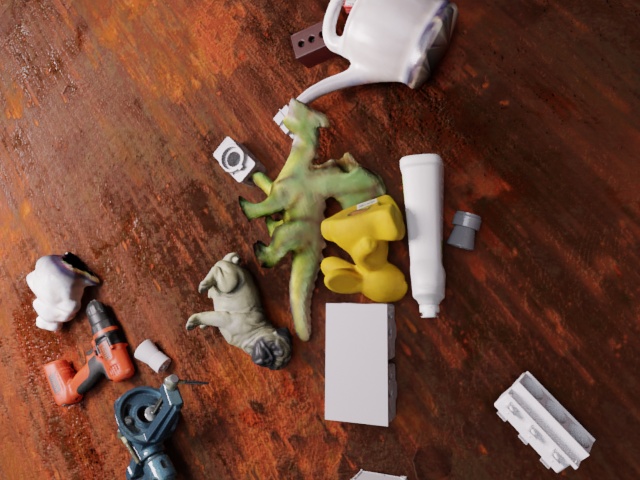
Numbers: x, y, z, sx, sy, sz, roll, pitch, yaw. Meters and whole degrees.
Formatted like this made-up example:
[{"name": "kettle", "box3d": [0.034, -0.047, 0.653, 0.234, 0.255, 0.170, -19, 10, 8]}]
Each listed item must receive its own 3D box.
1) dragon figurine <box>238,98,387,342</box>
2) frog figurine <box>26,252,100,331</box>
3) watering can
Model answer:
[{"name": "dragon figurine", "box3d": [0.003, -0.046, 0.910, 0.242, 0.123, 0.410, -20, 91, 13]}, {"name": "frog figurine", "box3d": [-0.576, 0.115, 1.112, 0.138, 0.122, 0.160, 36, 85, 4]}, {"name": "watering can", "box3d": [0.096, -0.333, 0.899, 0.225, 0.104, 0.345, 30, 101, 14]}]
